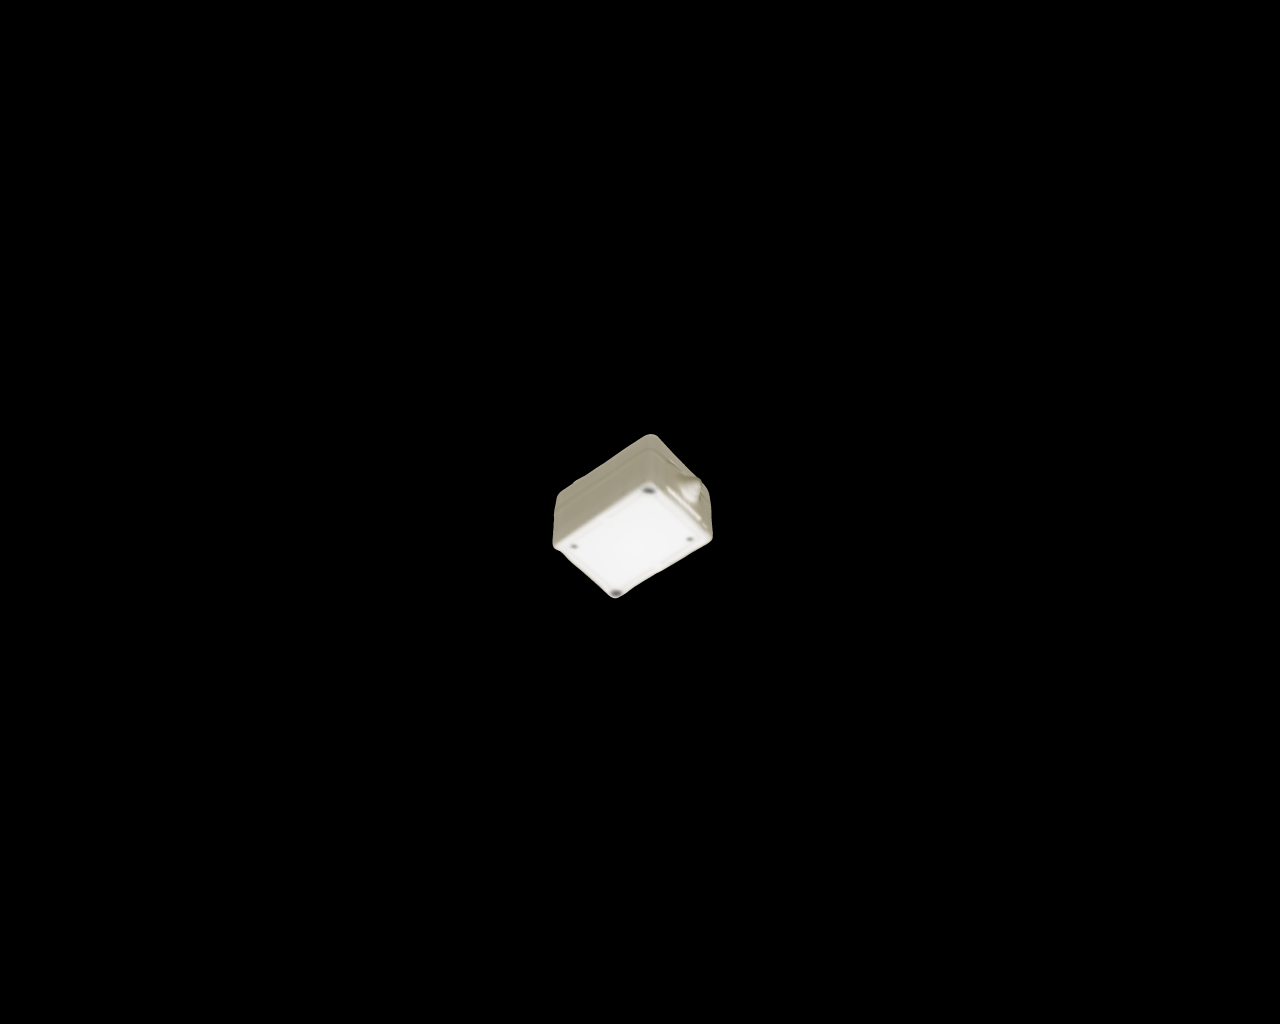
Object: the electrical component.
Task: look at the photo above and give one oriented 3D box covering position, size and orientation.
[{"bbox_3d":[0.001,-0.003,0.650,0.096,0.061,0.061,-33,-58,24],"label":"electrical component"}]
